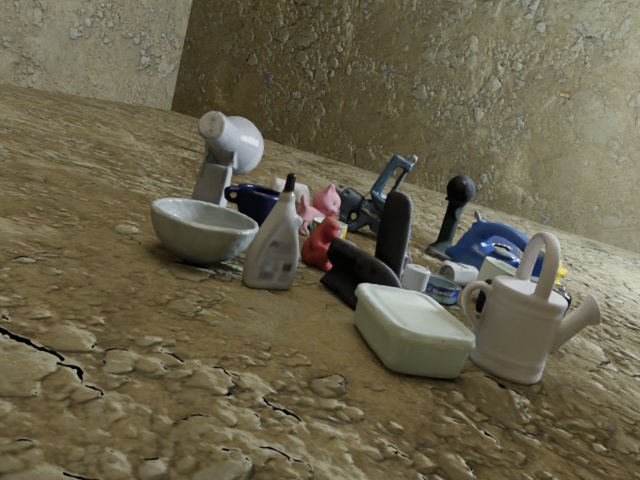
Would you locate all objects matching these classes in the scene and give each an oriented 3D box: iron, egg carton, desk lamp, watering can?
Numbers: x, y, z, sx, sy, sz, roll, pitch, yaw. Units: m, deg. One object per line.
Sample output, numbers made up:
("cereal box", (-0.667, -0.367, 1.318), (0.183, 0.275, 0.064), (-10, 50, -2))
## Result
("iron", (0.401, 0.038, 1.225), (0.119, 0.141, 0.257), (4, 17, -42))
("egg carton", (-0.080, -0.109, 1.449), (0.107, 0.069, 0.150), (13, 13, -9))
("desk lamp", (-0.204, -0.147, 1.139), (0.117, 0.213, 0.203), (17, 13, 9))
("watering can", (0.282, 0.084, 0.766), (0.173, 0.194, 0.100), (10, 14, -20))

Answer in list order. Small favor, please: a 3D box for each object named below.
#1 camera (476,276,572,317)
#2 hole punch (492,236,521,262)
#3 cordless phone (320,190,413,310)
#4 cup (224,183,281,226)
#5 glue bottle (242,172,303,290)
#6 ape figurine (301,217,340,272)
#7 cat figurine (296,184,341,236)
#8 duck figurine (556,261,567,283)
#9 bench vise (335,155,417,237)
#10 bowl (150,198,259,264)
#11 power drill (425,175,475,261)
("camera", (0.342, 0.104, 0.962), (0.136, 0.101, 0.143), (21, 14, 24))
("hole punch", (0.429, 0.036, 1.379), (0.109, 0.091, 0.101), (13, 13, -10))
("cordless phone", (0.082, 0.006, 0.885), (0.094, 0.185, 0.147), (5, 17, -39))
("cup", (-0.133, -0.054, 1.093), (0.118, 0.095, 0.091), (8, 15, -31))
("glue bottle", (-0.059, -0.013, 0.829), (0.078, 0.173, 0.037), (7, 15, -32))
("ape figurine", (0.009, 0.004, 1.021), (0.076, 0.092, 0.078), (22, 14, 27))
("cat figurine", (-0.004, -0.073, 1.274), (0.128, 0.118, 0.067), (1, 19, -47))
("duck figurine", (0.516, 0.079, 1.306), (0.105, 0.086, 0.077), (12, 13, -15))
("bench vise", (0.142, -0.113, 1.384), (0.207, 0.220, 0.121), (13, 13, -10))
("bowl", (-0.183, -0.007, 0.882), (0.167, 0.075, 0.167), (15, 13, -3))
("power drill", (0.324, -0.059, 1.396), (0.075, 0.208, 0.230), (18, 13, 11))
